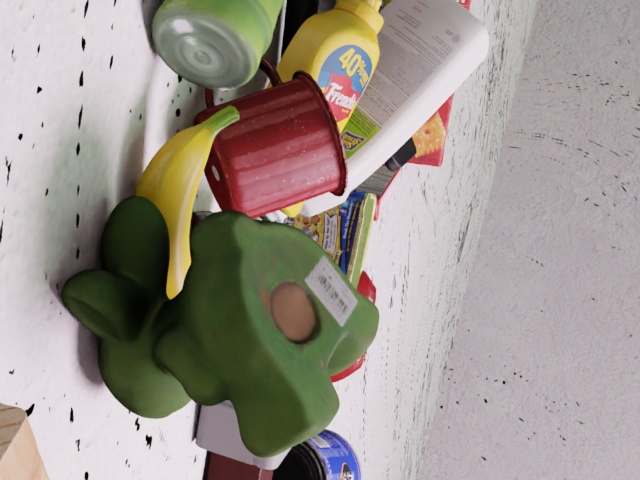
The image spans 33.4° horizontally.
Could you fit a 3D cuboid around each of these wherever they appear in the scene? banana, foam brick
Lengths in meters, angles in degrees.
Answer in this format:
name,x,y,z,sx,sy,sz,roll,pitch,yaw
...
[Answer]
name,x,y,z,sx,sy,sz,roll,pitch,yaw
banana,-0.089,0.009,0.691,0.037,0.069,0.198,-115,-153,-55
foam brick,-0.073,0.216,0.961,0.053,0.051,0.078,-27,128,-73

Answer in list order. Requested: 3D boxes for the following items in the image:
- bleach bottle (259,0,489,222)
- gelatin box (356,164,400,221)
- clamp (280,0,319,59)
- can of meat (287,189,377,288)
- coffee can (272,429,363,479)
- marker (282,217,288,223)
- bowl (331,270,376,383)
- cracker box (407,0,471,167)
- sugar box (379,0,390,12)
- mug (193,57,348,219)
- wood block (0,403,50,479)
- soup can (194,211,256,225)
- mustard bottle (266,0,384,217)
name,x,y,z,sx,sy,sz,roll,pitch,yaw
bleach bottle,0.030,-0.113,0.926,0.250,0.103,0.068,-45,161,-12
gelatin box,0.039,-0.056,1.127,0.089,0.073,0.030,-56,155,-57
clamp,-0.005,-0.235,0.867,0.210,0.036,0.164,89,16,-53
can of meat,0.001,-0.005,0.995,0.057,0.084,0.102,-5,107,-76
coffee can,-0.023,0.238,1.057,0.140,0.103,0.103,31,72,-72
marker,-0.041,-0.007,0.962,0.020,0.020,0.121,-16,117,-75
bowl,0.026,0.091,1.166,0.162,0.055,0.162,-174,-85,-89
cracker box,0.122,-0.204,1.253,0.164,0.072,0.214,-98,-162,-78
sugar box,0.060,-0.263,0.994,0.093,0.048,0.176,-71,179,-66
mug,-0.041,-0.072,0.737,0.093,0.081,0.117,138,-68,-75
wood block,-0.163,0.158,0.457,0.206,0.091,0.090,89,19,-45
soup can,-0.067,0.035,0.787,0.068,0.068,0.102,-14,116,-75
mustard bottle,-0.003,-0.118,0.839,0.191,0.058,0.096,-61,153,-6
